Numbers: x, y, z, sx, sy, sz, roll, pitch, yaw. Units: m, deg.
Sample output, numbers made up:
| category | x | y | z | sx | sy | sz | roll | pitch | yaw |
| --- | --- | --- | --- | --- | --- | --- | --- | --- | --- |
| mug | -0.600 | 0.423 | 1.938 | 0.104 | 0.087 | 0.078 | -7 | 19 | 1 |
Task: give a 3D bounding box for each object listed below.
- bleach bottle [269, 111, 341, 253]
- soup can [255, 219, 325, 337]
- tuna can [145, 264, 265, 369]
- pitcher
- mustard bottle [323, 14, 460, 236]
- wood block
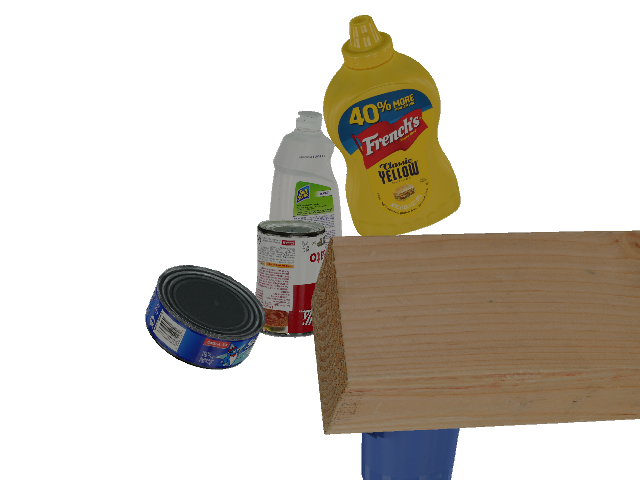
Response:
| category | x | y | z | sx | sy | sz | roll | pitch | yaw |
| --- | --- | --- | --- | --- | --- | --- | --- | --- | --- |
| bleach bottle | -0.014 | -0.034 | 1.318 | 0.102 | 0.251 | 0.068 | -8 | 22 | -32 |
| soup can | -0.031 | 0.035 | 1.036 | 0.068 | 0.102 | 0.068 | 3 | 12 | -1 |
| tuna can | -0.087 | 0.057 | 0.800 | 0.086 | 0.034 | 0.086 | 20 | 27 | -11 |
| pitcher | 0.100 | 0.176 | 1.246 | 0.149 | 0.243 | 0.145 | 6 | 15 | 8 |
| mustard bottle | 0.054 | -0.097 | 0.884 | 0.096 | 0.191 | 0.058 | -15 | 34 | 3 |
| wood block | 0.105 | 0.054 | 0.628 | 0.206 | 0.091 | 0.090 | -1 | -29 | -10 |
